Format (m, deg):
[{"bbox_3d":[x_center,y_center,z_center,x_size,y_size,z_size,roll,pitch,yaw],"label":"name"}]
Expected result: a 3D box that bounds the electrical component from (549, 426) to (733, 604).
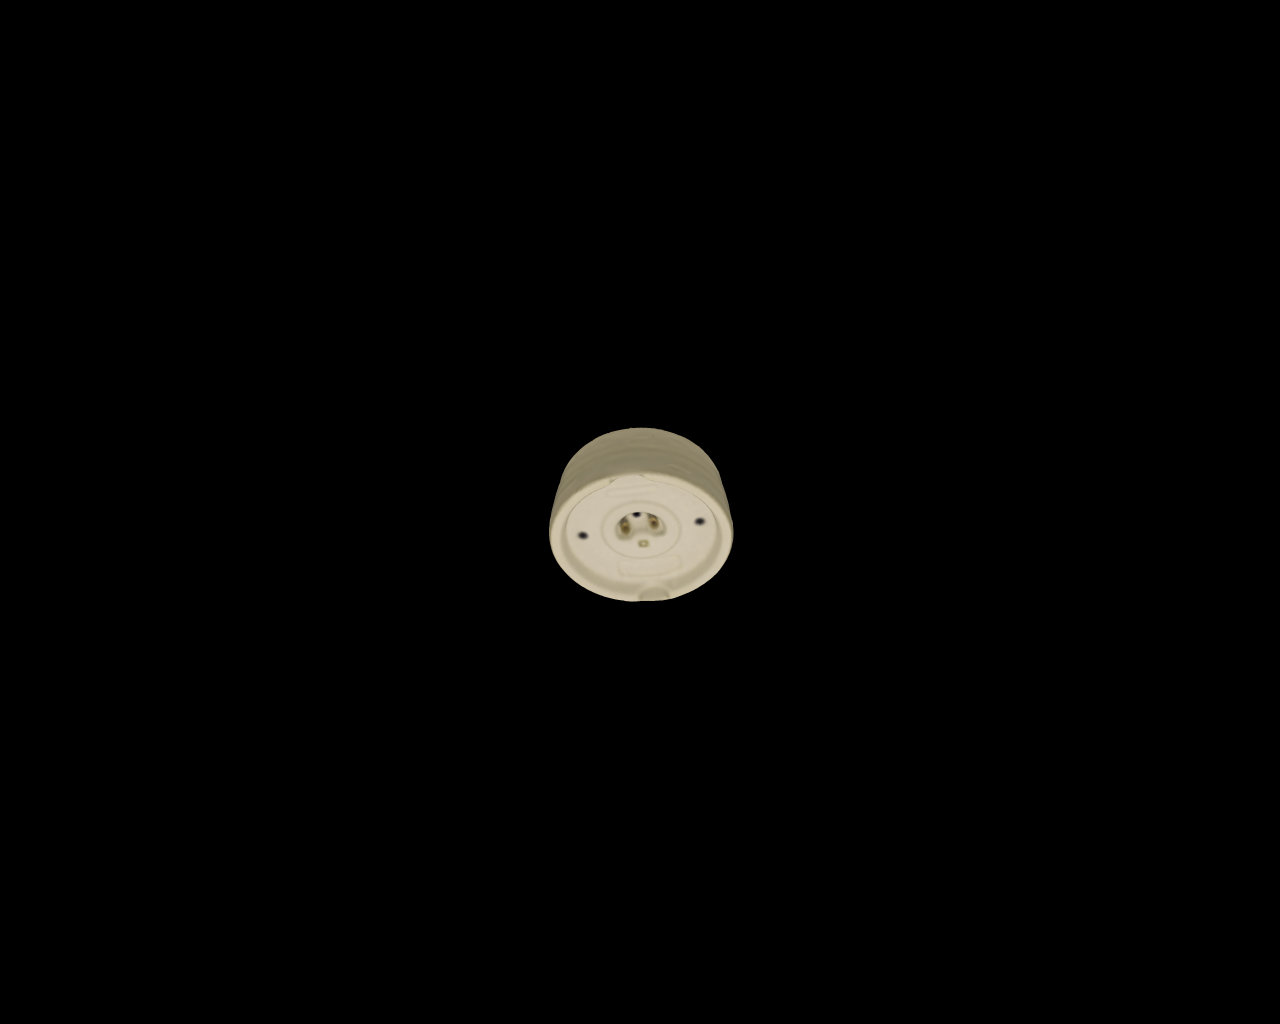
[{"bbox_3d":[0.001,-0.003,0.650,0.108,0.108,0.060,0,43,0],"label":"electrical component"}]
